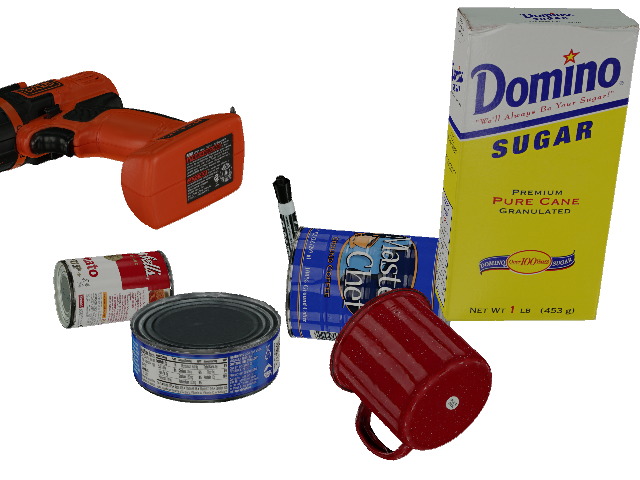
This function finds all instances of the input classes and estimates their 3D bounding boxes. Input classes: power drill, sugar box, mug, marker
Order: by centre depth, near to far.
[{"bbox_3d":[0.118,-0.040,0.603,0.093,0.176,0.048,-1,27,-4],"label":"sugar box"},{"bbox_3d":[-0.160,-0.063,0.716,0.188,0.057,0.184,18,32,29],"label":"power drill"},{"bbox_3d":[0.062,0.104,0.761,0.093,0.117,0.082,10,24,-43],"label":"mug"},{"bbox_3d":[-0.033,-0.015,1.163,0.020,0.121,0.020,-8,29,5],"label":"marker"}]

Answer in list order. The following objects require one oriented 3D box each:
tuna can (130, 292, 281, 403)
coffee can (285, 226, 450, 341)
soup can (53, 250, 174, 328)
[{"bbox_3d":[-0.065,0.060,0.613,0.086,0.034,0.086,1,18,0],"label":"tuna can"},{"bbox_3d":[0.047,0.043,0.960,0.140,0.103,0.102,5,1,9],"label":"coffee can"},{"bbox_3d":[-0.203,0.048,1.044,0.102,0.068,0.069,-5,2,-28],"label":"soup can"}]
